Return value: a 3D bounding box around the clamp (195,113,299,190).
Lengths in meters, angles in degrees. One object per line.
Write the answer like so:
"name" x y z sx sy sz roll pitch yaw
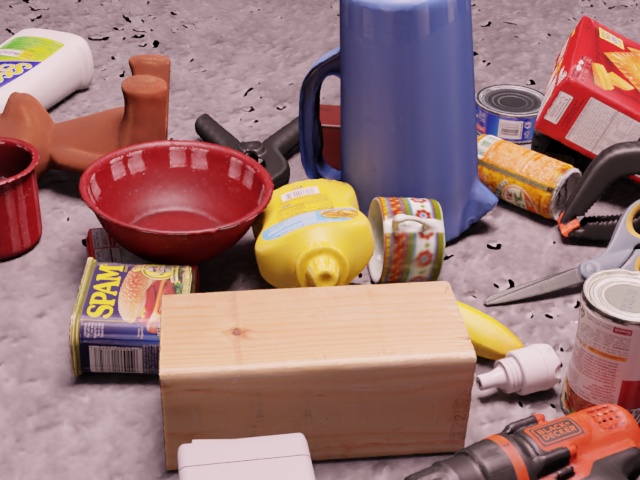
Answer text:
"clamp" -0.060 -0.083 1.067 0.120 0.039 0.171 -9 37 -6

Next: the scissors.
"scissors" 0.235 0.009 0.915 0.201 0.016 0.096 -1 67 -4

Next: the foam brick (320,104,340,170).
"foam brick" 0.026 -0.104 1.089 0.078 0.051 0.053 5 32 7

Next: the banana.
"banana" 0.058 0.067 0.839 0.198 0.037 0.069 0 53 1

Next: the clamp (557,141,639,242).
"clamp" 0.316 -0.049 0.955 0.210 0.164 0.036 -34 7 14

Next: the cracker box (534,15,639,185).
"cracker box" 0.328 -0.120 1.043 0.213 0.072 0.164 28 37 2

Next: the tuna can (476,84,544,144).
"tuna can" 0.209 -0.139 1.166 0.086 0.034 0.086 1 32 -1

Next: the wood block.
"wood block" -0.005 0.092 0.744 0.206 0.090 0.091 -2 33 -6

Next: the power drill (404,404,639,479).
"power drill" 0.160 0.179 0.640 0.184 0.057 0.188 -15 36 -23

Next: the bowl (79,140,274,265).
"bowl" -0.121 -0.026 0.901 0.162 0.055 0.162 4 32 -3

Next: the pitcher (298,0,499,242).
"pitcher" 0.067 -0.125 0.946 0.149 0.243 0.145 -17 38 -15

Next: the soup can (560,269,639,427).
"soup can" 0.212 0.080 0.757 0.068 0.102 0.068 1 32 -1

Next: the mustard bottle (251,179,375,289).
"mustard bottle" -0.006 0.002 0.871 0.096 0.058 0.191 -13 18 -2

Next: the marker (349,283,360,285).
"marker" 0.027 0.045 0.886 0.121 0.020 0.020 9 33 11

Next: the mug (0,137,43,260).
"mug" -0.294 -0.029 0.933 0.093 0.081 0.117 10 33 14

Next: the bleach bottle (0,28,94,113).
"bleach bottle" -0.348 -0.148 1.141 0.103 0.068 0.250 12 36 16

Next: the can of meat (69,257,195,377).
"can of meat" -0.142 0.060 0.823 0.084 0.057 0.102 3 33 -3

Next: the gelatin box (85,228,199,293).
"gelatin box" -0.153 0.018 0.912 0.089 0.030 0.073 -5 33 -14
